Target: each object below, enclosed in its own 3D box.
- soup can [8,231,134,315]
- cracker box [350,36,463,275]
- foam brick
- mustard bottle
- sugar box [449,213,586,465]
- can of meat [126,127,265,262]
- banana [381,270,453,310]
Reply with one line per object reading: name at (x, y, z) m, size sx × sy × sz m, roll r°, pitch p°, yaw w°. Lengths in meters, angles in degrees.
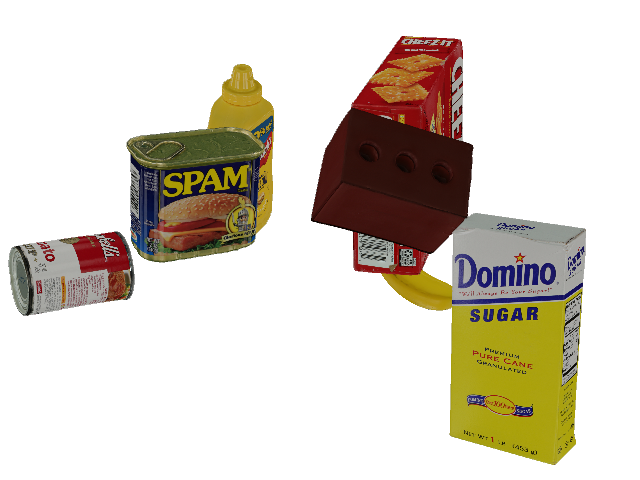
soup can at (-0.238, 0.031, 1.016) m, size 0.102 × 0.068 × 0.069 m, roll -9°, pitch 4°, yaw -30°
cracker box at (0.088, -0.087, 1.016) m, size 0.072 × 0.164 × 0.213 m, roll 6°, pitch 27°, yaw 16°
foam brick at (0.041, -0.034, 0.618) m, size 0.078 × 0.053 × 0.051 m, roll 15°, pitch -28°, yaw -11°
mustard bottle at (-0.084, -0.096, 1.127) m, size 0.058 × 0.192 × 0.096 m, roll 21°, pitch 39°, yaw 22°
sugar box at (0.147, 0.073, 0.807) m, size 0.093 × 0.176 × 0.048 m, roll 9°, pitch 22°, yaw 33°
can of meat at (-0.097, -0.035, 0.822) m, size 0.101 × 0.084 × 0.057 m, roll -9°, pitch 30°, yaw -26°
banana at (0.101, 0.033, 1.201) m, size 0.069 × 0.037 × 0.198 m, roll 2°, pitch 24°, yaw -29°
